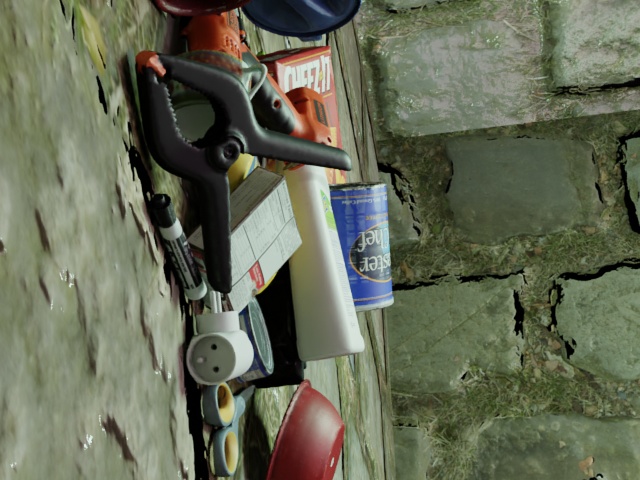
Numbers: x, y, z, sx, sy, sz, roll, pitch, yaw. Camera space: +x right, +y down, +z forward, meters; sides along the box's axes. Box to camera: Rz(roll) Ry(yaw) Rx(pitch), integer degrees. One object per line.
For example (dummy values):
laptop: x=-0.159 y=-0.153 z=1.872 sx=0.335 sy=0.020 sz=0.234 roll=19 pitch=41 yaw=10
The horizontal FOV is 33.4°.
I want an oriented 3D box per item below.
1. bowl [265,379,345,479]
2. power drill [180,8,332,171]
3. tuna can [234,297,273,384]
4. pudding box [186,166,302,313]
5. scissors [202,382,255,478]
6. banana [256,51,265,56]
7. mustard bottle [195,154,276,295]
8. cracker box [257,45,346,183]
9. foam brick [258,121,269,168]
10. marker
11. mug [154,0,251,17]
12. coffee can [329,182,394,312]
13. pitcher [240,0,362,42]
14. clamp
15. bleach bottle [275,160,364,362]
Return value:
bowl: x=-0.012 y=0.236 z=1.158 sx=0.162 sy=0.055 sz=0.162 roll=15 pitch=90 yaw=-79
power drill: x=-0.066 y=-0.170 z=1.054 sx=0.187 sy=0.057 sz=0.184 roll=43 pitch=26 yaw=-37
tuna can: x=-0.073 y=0.094 z=1.037 sx=0.086 sy=0.034 sz=0.086 roll=-16 pitch=90 yaw=-85
pudding box: x=-0.068 y=0.002 z=0.974 sx=0.113 sy=0.039 sz=0.090 roll=-50 pitch=144 yaw=-31
scissors: x=-0.081 y=0.178 z=1.022 sx=0.201 sy=0.016 sz=0.096 roll=55 pitch=29 yaw=-75
banana: x=-0.063 y=-0.142 z=1.394 sx=0.069 sy=0.037 sz=0.198 roll=11 pitch=70 yaw=-62
mustard bottle: x=-0.082 y=-0.042 z=1.028 sx=0.191 sy=0.058 sz=0.096 roll=76 pitch=24 yaw=-45
cracker box: x=-0.031 y=-0.121 z=1.304 sx=0.164 sy=0.072 sz=0.214 roll=-35 pitch=121 yaw=-61
foam brick: x=-0.083 y=-0.101 z=1.104 sx=0.078 sy=0.051 sz=0.053 roll=-79 pitch=161 yaw=-67
marker: x=-0.116 y=0.006 z=0.874 sx=0.121 sy=0.020 sz=0.020 roll=76 pitch=11 yaw=-48
mug: x=-0.107 y=-0.248 z=0.938 sx=0.117 sy=0.093 sz=0.081 roll=145 pitch=-63 yaw=-69
coffee can: x=0.030 y=0.007 z=1.227 sx=0.102 sy=0.103 sz=0.140 roll=-44 pitch=131 yaw=-81
pitcher: x=-0.021 y=-0.354 z=1.205 sx=0.149 sy=0.144 sz=0.243 roll=-32 pitch=-131 yaw=47
clamp: x=-0.084 y=-0.064 z=0.870 sx=0.209 sy=0.164 sz=0.036 roll=43 pitch=-9 yaw=-33
bleach bottle: x=-0.008 y=0.001 z=1.142 sx=0.102 sy=0.068 sz=0.251 roll=40 pitch=40 yaw=-80
